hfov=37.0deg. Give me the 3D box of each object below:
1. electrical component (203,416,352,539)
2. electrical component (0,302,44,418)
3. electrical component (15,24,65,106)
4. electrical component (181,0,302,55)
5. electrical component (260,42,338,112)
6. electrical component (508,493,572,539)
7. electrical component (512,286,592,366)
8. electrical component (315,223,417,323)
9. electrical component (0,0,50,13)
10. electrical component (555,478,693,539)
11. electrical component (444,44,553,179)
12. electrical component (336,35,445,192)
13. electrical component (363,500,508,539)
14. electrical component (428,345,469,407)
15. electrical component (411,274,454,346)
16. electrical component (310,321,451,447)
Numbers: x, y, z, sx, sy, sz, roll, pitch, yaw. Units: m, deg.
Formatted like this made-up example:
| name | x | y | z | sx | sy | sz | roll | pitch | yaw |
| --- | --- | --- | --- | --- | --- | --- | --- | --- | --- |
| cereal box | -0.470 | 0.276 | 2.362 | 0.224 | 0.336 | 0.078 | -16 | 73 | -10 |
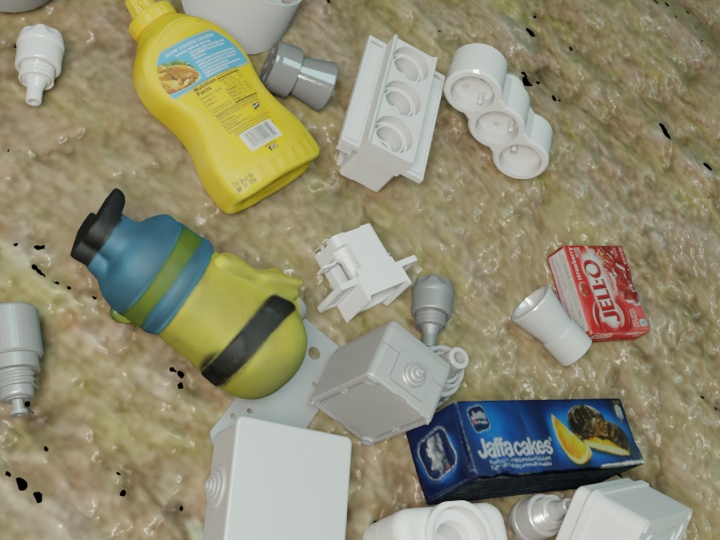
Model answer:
| name | x | y | z | sx | sy | sz | roll | pitch | yaw |
| --- | --- | --- | --- | --- | --- | --- | --- | --- | --- |
| electrical component | -0.058 | 0.155 | 0.739 | 0.100 | 0.048 | 0.099 | 16 | 64 | -25 |
| electrical component | -0.227 | 0.057 | 0.701 | 0.040 | 0.040 | 0.078 | -1 | 66 | -31 |
| electrical component | -0.241 | -0.151 | 0.805 | 0.035 | 0.035 | 0.061 | 12 | 63 | -25 |
| electrical component | -0.100 | -0.243 | 0.933 | 0.099 | 0.064 | 0.099 | 24 | 42 | -23 |
| electrical component | -0.053 | -0.165 | 0.917 | 0.055 | 0.045 | 0.045 | 19 | 57 | -20 |
| electrical component | 0.144 | 0.190 | 0.835 | 0.035 | 0.061 | 0.035 | 14 | 59 | -24 |
| electrical component | 0.170 | 0.051 | 0.937 | 0.065 | 0.044 | 0.044 | 46 | 52 | -8 |
| electrical component | 0.000 | 0.000 | 0.863 | 0.081 | 0.042 | 0.063 | -21 | 75 | -37 |
| electrical component | -0.273 | -0.247 | 0.820 | 0.108 | 0.060 | 0.108 | 14 | 60 | -24 |
| electrical component | 0.199 | 0.206 | 0.822 | 0.057 | 0.078 | 0.113 | 26 | 10 | 34 |
| electrical component | 0.131 | -0.155 | 0.992 | 0.138 | 0.052 | 0.073 | 48 | 42 | -33 |
| electrical component | 0.023 | -0.134 | 0.933 | 0.079 | 0.063 | 0.121 | 25 | 55 | -17 |
| electrical component | 0.058 | 0.201 | 0.781 | 0.095 | 0.059 | 0.053 | 3 | 64 | -29 |
| electrical component | 0.062 | 0.079 | 0.844 | 0.048 | 0.062 | 0.048 | 14 | 59 | -24 |
| electrical component | 0.058 | 0.037 | 0.883 | 0.035 | 0.035 | 0.061 | 19 | 60 | -21 |
| electrical component | 0.020 | 0.080 | 0.796 | 0.062 | 0.096 | 0.061 | 39 | 52 | -17 |
